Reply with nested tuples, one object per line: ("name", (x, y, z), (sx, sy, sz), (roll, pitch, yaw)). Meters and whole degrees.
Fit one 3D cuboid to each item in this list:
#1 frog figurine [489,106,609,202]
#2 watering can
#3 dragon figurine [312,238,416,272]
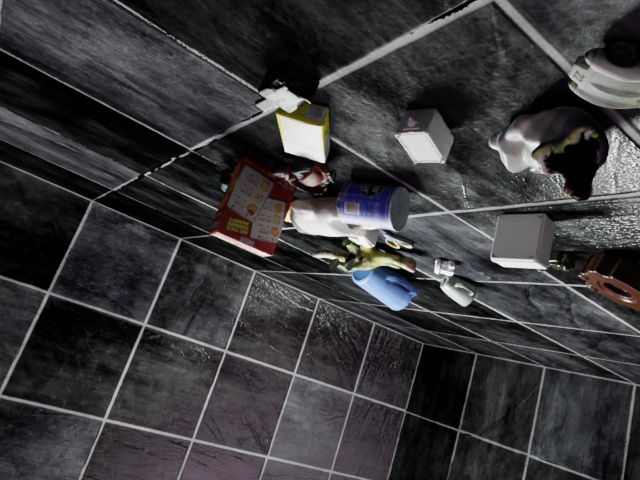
("frog figurine", (0.333, -0.143, 0.758), (0.137, 0.121, 0.162), (14, -157, -16))
("watering can", (0.004, -0.068, 1.352), (0.346, 0.104, 0.224), (11, 174, -44))
("dragon figurine", (0.169, 0.072, 1.760), (0.241, 0.123, 0.410), (18, 172, -30))
